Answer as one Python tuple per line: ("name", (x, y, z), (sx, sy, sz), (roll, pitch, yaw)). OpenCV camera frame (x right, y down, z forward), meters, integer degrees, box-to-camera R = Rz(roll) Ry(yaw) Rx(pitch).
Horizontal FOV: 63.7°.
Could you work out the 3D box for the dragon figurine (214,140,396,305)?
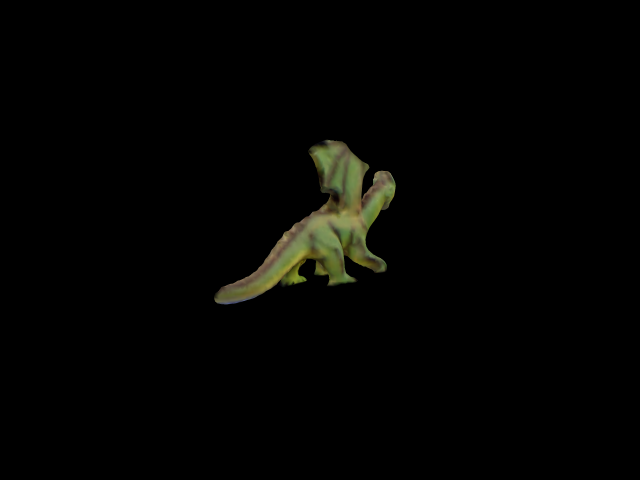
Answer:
("dragon figurine", (0.003, -0.043, 0.850), (0.122, 0.241, 0.412), (7, 11, 43))
